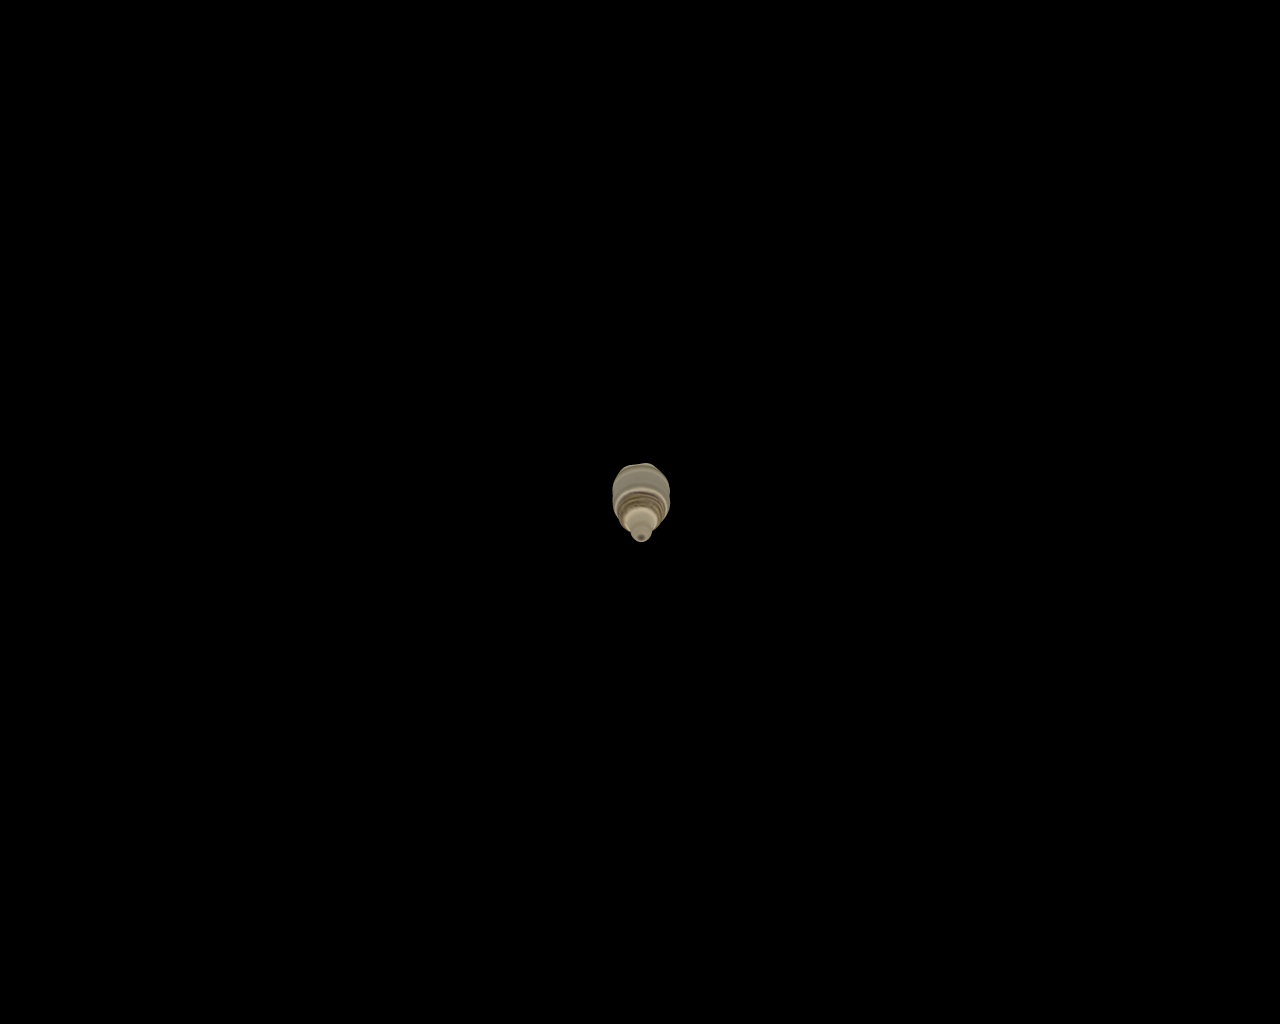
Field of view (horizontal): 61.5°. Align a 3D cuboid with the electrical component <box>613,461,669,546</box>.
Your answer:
[{"bbox_3d":[0.001,-0.003,0.650,0.035,0.035,0.061,0,36,0],"label":"electrical component"}]
